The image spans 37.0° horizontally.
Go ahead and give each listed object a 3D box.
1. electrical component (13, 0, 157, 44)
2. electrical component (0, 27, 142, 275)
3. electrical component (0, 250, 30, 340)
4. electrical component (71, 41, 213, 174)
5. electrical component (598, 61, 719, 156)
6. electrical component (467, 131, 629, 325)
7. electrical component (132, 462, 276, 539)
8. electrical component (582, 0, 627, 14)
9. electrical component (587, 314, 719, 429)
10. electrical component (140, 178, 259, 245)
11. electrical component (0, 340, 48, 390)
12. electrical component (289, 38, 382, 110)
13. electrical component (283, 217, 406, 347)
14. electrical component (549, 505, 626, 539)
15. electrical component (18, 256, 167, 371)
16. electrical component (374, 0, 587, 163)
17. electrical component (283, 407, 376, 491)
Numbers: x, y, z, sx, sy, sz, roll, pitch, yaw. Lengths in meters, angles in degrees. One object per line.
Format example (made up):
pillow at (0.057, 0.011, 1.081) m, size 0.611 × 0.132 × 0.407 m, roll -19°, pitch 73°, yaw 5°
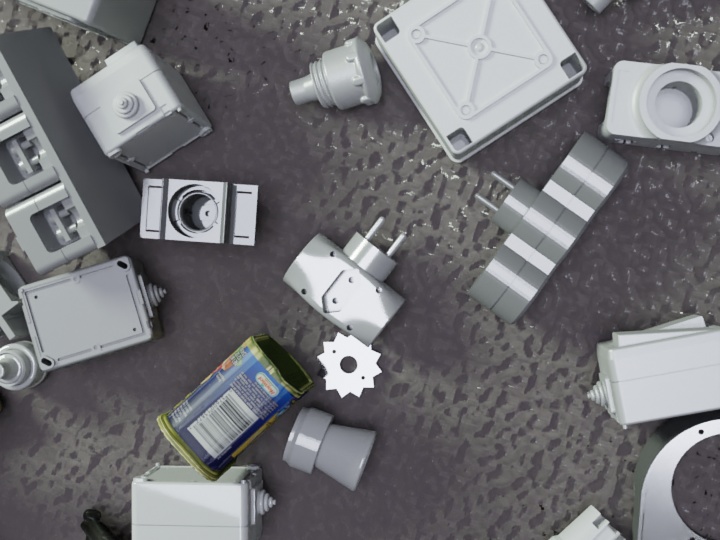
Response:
electrical component at (-0.206, -0.203, 0.741) m, size 0.109 × 0.109 × 0.056 m, roll 22°, pitch 95°, yaw 5°
electrical component at (-0.219, -0.082, 0.735) m, size 0.062 × 0.089 × 0.150 m, roll -24°, pitch 101°, yaw 15°
electrical component at (-0.276, 0.022, 0.783) m, size 0.064 × 0.042 × 0.081 m, roll -36°, pitch 86°, yaw 8°
electrical component at (-0.153, -0.114, 0.742) m, size 0.062 × 0.096 × 0.061 m, roll -32°, pitch 84°, yaw 5°
electrical component at (0.213, -0.110, 0.730) m, size 0.089 × 0.056 × 0.050 m, roll 8°, pitch 91°, yaw 5°
electrical component at (0.115, -0.039, 0.741) m, size 0.074 × 0.052 × 0.138 m, roll 36°, pitch 93°, yaw 4°
electrical component at (-0.107, 0.172, 0.758) m, size 0.096 × 0.062 × 0.061 m, roll 0°, pitch 90°, yaw 5°
electrical component at (0.180, -0.205, 0.739) m, size 0.048 × 0.048 × 0.062 m, roll 43°, pitch 101°, yaw 3°
electrical component at (0.201, 0.068, 0.729) m, size 0.096 × 0.062 × 0.061 m, roll -11°, pitch 90°, yaw 5°
electrical component at (-0.110, -0.040, 0.756) m, size 0.081 × 0.064 × 0.042 m, roll 5°, pitch 90°, yaw 5°
electrical component at (-0.248, 0.069, 0.770) m, size 0.035 × 0.061 × 0.035 m, roll 0°, pitch 91°, yaw 5°
electrical component at (-0.018, -0.133, 0.757) m, size 0.062 × 0.048 × 0.048 m, roll -15°, pitch 89°, yaw 12°
electrical component at (0.000, 0.000, 0.756) m, size 0.077 × 0.043 × 0.079 m, roll 38°, pitch 94°, yaw 4°
electrical component at (0.157, 0.192, 0.747) m, size 0.046 × 0.040 × 0.040 m, roll -44°, pitch 87°, yaw -2°
electrical component at (-0.183, 0.029, 0.768) m, size 0.096 × 0.061 × 0.061 m, roll -17°, pitch 88°, yaw -2°
electrical component at (0.082, -0.148, 0.741) m, size 0.109 × 0.056 × 0.108 m, roll -33°, pitch 87°, yaw 5°
electrical component at (-0.021, 0.125, 0.759) m, size 0.055 × 0.045 × 0.045 m, roll 20°, pitch 92°, yaw 5°
